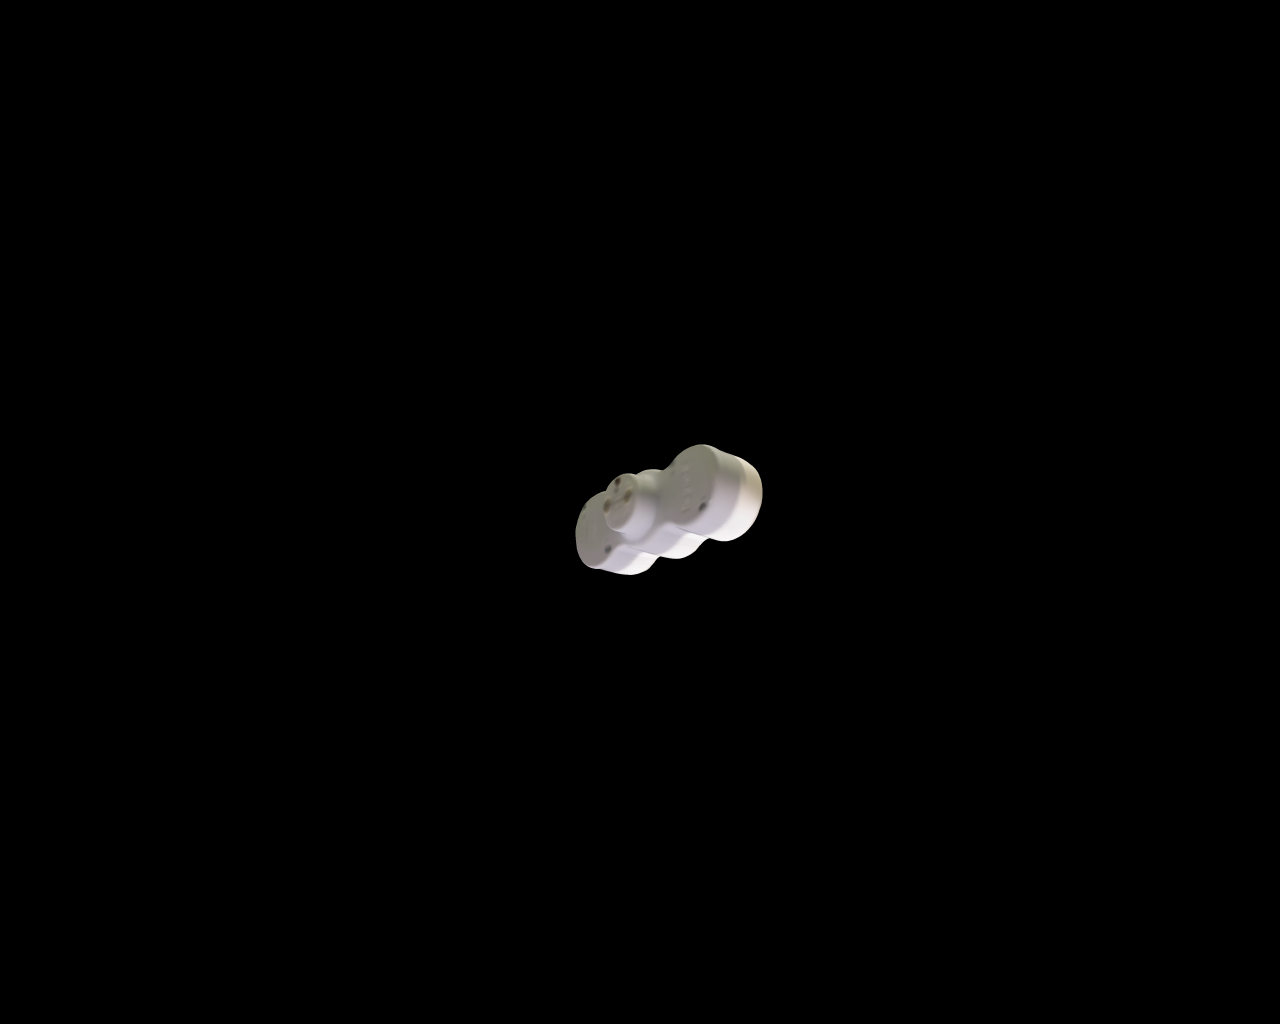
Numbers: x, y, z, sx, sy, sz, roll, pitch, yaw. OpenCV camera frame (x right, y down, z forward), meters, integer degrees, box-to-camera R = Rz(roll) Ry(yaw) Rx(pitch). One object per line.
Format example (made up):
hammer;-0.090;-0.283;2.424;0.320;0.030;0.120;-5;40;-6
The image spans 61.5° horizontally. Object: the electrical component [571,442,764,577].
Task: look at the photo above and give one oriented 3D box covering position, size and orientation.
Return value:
electrical component;0.001;-0.003;0.650;0.074;0.052;0.138;17;-27;-37
